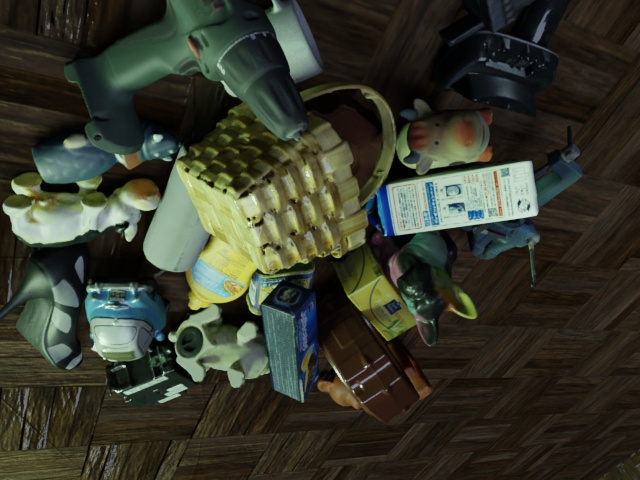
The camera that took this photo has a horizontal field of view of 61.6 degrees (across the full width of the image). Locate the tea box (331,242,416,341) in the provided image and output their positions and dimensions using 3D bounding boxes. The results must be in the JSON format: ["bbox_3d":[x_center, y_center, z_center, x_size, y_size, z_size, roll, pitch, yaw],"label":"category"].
[{"bbox_3d":[0.092,0.084,0.899,0.068,0.098,0.169,-31,134,8],"label":"tea box"}]

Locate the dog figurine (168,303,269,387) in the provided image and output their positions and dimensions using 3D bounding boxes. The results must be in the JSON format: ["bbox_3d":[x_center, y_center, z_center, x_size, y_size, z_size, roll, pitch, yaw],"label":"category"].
[{"bbox_3d":[-0.140,0.181,0.913,0.121,0.173,0.190,-66,159,-5],"label":"dog figurine"}]

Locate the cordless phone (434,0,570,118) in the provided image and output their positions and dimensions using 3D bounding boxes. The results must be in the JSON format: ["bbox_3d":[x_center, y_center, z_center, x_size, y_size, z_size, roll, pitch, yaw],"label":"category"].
[{"bbox_3d":[0.239,-0.255,0.659,0.146,0.089,0.184,6,118,-26],"label":"cordless phone"}]

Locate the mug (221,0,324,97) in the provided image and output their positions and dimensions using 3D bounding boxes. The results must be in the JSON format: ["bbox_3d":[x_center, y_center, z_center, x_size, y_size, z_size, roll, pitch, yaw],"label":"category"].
[{"bbox_3d":[-0.064,-0.203,0.568,0.107,0.081,0.109,-23,142,13],"label":"mug"}]

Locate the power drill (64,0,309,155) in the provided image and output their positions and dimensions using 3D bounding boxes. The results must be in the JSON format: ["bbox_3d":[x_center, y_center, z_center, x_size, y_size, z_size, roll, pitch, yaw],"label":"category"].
[{"bbox_3d":[-0.135,-0.158,0.505,0.207,0.232,0.086,-26,175,30],"label":"power drill"}]

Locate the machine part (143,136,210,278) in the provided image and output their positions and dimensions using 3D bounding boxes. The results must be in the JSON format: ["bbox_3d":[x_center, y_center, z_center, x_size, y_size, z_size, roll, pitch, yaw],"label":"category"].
[{"bbox_3d":[-0.165,-0.042,0.684,0.079,0.079,0.243,10,127,-30],"label":"machine part"}]

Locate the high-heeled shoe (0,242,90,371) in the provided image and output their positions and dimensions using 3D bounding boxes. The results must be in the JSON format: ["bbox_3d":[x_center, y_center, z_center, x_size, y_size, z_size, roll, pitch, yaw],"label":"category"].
[{"bbox_3d":[-0.355,0.094,0.766,0.145,0.086,0.248,-46,161,-21],"label":"high-heeled shoe"}]

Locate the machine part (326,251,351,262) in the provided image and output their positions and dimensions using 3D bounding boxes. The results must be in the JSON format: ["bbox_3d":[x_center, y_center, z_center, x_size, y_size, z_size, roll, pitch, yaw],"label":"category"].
[{"bbox_3d":[-0.002,-0.002,0.802,0.084,0.039,0.138,-3,158,35],"label":"machine part"}]

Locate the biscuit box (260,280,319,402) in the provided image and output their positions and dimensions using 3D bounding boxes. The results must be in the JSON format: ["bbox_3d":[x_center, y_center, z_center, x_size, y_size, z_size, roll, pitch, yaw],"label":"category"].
[{"bbox_3d":[-0.042,0.159,0.832,0.059,0.063,0.202,-48,147,-43],"label":"biscuit box"}]

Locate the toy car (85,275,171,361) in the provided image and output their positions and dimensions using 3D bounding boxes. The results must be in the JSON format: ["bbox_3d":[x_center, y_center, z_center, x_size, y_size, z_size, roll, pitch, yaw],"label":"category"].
[{"bbox_3d":[-0.270,0.115,0.747,0.109,0.103,0.161,3,156,-11],"label":"toy car"}]

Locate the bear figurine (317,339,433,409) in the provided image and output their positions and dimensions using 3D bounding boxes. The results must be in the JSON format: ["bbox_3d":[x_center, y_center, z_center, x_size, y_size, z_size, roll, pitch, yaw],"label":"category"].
[{"bbox_3d":[0.104,0.289,1.085,0.196,0.132,0.120,-36,127,5],"label":"bear figurine"}]

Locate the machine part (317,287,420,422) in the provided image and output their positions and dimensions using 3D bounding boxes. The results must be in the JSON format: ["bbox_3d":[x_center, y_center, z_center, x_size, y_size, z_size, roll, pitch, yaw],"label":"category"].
[{"bbox_3d":[0.071,0.195,0.910,0.087,0.201,0.201,-36,143,2],"label":"machine part"}]

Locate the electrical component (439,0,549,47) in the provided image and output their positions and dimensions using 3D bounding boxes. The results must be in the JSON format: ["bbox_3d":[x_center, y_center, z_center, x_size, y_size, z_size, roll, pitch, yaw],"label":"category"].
[{"bbox_3d":[0.189,-0.274,0.609,0.119,0.075,0.047,-26,136,8],"label":"electrical component"}]

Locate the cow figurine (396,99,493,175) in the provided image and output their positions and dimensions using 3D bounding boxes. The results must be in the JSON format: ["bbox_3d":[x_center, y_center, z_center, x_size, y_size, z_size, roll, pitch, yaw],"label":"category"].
[{"bbox_3d":[0.144,-0.126,0.662,0.127,0.195,0.085,-6,97,-9],"label":"cow figurine"}]

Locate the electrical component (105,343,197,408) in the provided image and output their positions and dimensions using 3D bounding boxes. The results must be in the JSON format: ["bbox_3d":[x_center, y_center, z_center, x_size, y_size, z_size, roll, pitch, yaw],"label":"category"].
[{"bbox_3d":[-0.277,0.231,0.906,0.115,0.058,0.134,-19,151,-2],"label":"electrical component"}]

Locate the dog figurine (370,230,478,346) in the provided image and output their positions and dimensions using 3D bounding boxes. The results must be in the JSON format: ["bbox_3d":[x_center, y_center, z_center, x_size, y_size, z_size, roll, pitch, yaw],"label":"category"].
[{"bbox_3d":[0.170,0.061,0.821,0.108,0.219,0.191,-36,134,18],"label":"dog figurine"}]

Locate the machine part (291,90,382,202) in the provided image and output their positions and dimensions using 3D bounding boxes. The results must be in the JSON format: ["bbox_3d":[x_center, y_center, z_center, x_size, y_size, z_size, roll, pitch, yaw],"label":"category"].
[{"bbox_3d":[0.004,-0.110,0.704,0.179,0.056,0.179,-11,135,-11],"label":"machine part"}]

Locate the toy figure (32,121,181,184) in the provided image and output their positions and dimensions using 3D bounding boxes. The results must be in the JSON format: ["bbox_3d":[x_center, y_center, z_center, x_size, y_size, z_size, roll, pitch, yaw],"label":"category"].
[{"bbox_3d":[-0.238,-0.104,0.607,0.154,0.064,0.057,-16,99,-14],"label":"toy figure"}]

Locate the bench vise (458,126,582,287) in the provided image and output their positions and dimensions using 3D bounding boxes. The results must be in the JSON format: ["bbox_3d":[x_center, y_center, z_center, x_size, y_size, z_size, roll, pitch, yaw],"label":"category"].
[{"bbox_3d":[0.300,-0.057,0.817,0.223,0.129,0.240,29,137,-19],"label":"bench vise"}]

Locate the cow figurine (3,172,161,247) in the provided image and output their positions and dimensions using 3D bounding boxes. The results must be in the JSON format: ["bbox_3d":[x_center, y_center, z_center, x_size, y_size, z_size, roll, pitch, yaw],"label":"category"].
[{"bbox_3d":[-0.281,-0.030,0.654,0.167,0.068,0.098,-3,136,-18],"label":"cow figurine"}]
